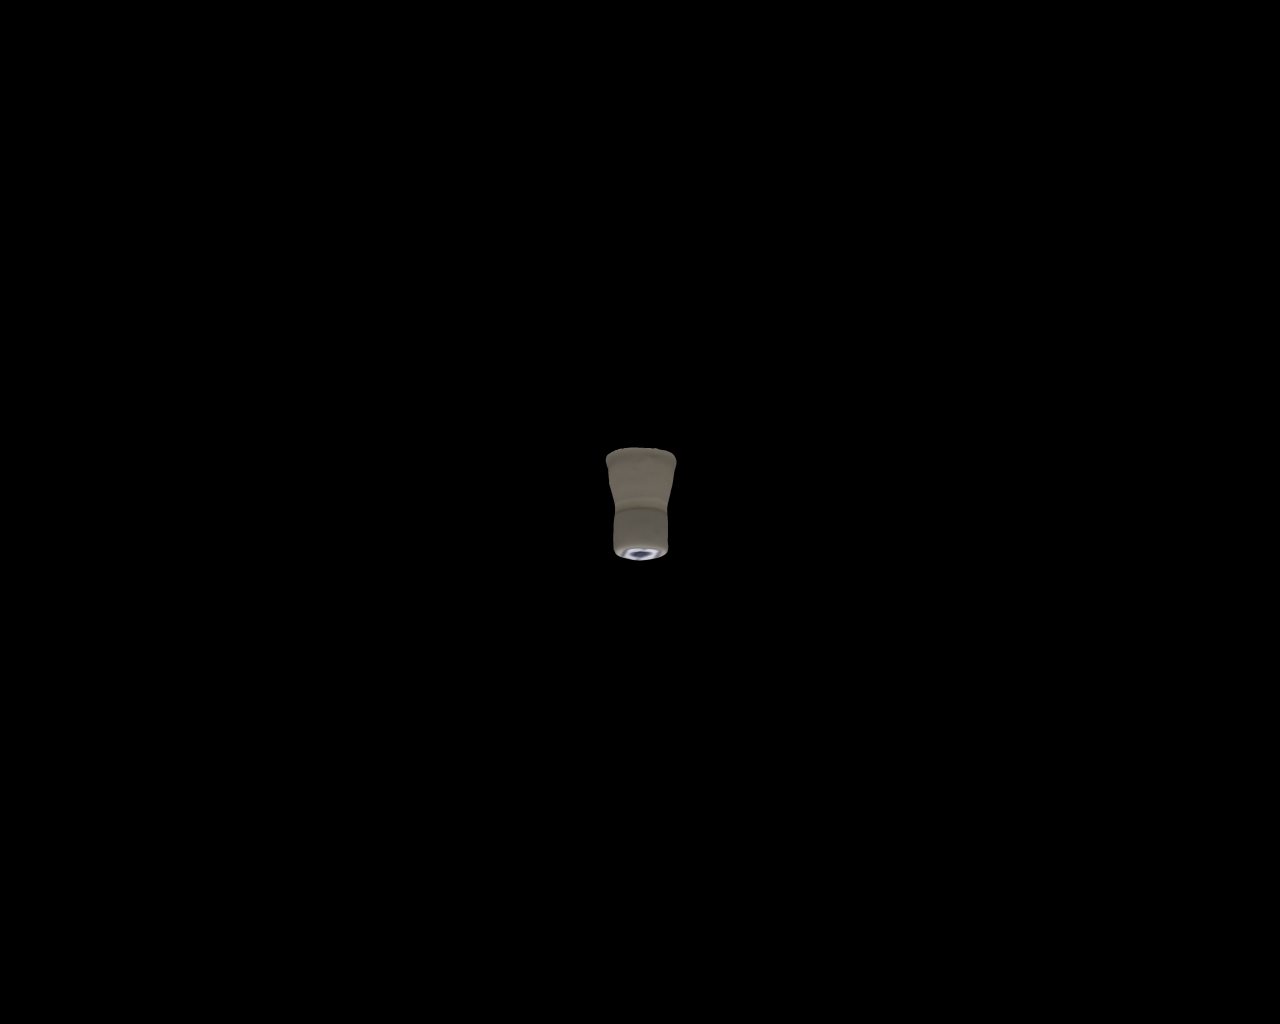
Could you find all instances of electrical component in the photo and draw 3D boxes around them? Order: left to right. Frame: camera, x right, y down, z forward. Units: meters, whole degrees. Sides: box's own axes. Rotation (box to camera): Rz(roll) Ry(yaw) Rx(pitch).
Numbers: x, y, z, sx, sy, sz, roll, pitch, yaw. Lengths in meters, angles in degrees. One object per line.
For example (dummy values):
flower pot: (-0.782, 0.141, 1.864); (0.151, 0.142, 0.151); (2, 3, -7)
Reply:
electrical component: (0.001, -0.003, 0.650); (0.044, 0.065, 0.044); (0, -18, 0)
